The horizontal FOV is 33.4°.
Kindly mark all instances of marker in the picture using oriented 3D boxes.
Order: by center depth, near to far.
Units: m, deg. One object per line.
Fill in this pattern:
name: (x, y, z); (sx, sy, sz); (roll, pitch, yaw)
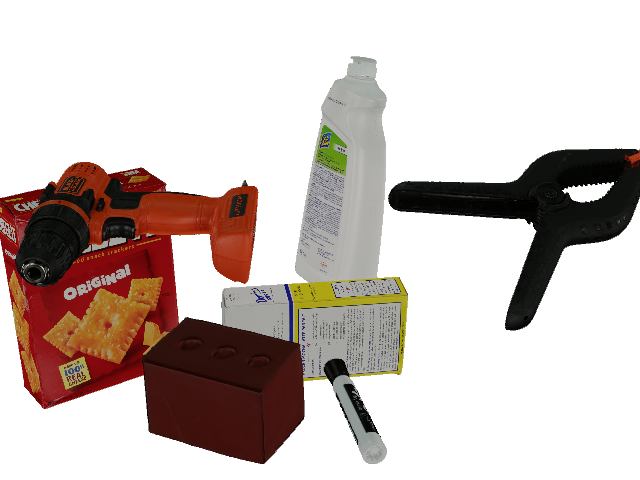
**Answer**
marker: (0.025, 0.130, 0.836); (0.020, 0.020, 0.121); (0, 27, -16)

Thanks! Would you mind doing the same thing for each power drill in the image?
power drill: (-0.149, -0.009, 0.901); (0.187, 0.057, 0.184); (7, 28, -1)

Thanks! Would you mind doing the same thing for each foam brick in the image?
foam brick: (-0.055, 0.085, 0.608); (0.078, 0.051, 0.052); (11, 27, 21)

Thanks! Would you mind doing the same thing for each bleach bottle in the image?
bleach bottle: (0.033, -0.070, 1.156); (0.067, 0.251, 0.103); (-7, 23, -39)

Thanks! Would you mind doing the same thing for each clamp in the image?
clamp: (0.180, -0.016, 0.838); (0.209, 0.036, 0.165); (-18, 49, -16)

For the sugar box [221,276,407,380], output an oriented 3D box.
sugar box: (-0.007, 0.088, 1.034); (0.176, 0.093, 0.048); (-2, 26, -7)

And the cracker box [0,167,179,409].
cracker box: (-0.235, 0.048, 1.109); (0.163, 0.214, 0.072); (-16, 26, -30)
